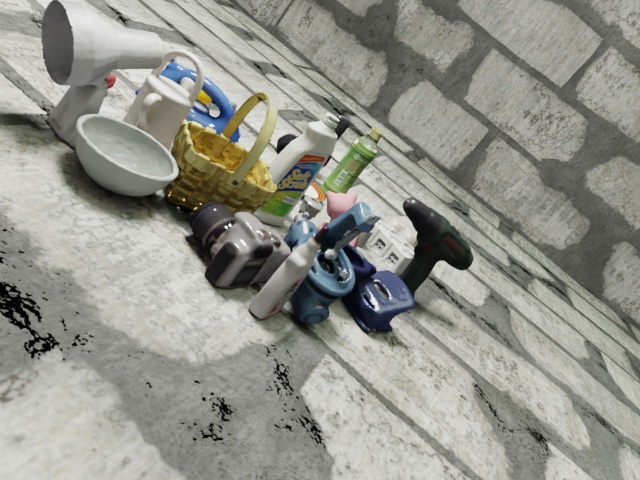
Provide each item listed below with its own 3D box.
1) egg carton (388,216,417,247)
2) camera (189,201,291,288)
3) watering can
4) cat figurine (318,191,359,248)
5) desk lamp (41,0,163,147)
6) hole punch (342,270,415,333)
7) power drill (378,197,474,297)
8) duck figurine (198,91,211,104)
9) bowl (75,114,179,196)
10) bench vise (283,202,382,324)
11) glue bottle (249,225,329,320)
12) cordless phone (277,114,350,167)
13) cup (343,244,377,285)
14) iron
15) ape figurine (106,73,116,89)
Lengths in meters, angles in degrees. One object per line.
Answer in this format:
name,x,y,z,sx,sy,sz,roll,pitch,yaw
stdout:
egg carton,0.229,-0.013,1.565,0.107,0.069,0.151,44,22,17
camera,-0.132,-0.005,0.921,0.136,0.100,0.144,46,22,21
watering can,-0.291,-0.277,1.098,0.101,0.194,0.172,28,23,-24
cat figurine,0.056,-0.052,1.298,0.127,0.117,0.067,40,21,6
desk lamp,-0.359,-0.259,0.924,0.117,0.213,0.204,49,23,27
hole punch,0.110,0.112,1.083,0.101,0.091,0.108,16,30,-45
power drill,0.217,0.033,1.255,0.230,0.208,0.075,26,23,-27
duck figurine,-0.286,-0.329,1.368,0.078,0.086,0.104,16,30,-44
bowl,-0.314,-0.121,0.905,0.168,0.074,0.167,32,21,-14
bench vise,0.001,0.002,0.955,0.122,0.219,0.207,10,34,-50
glue bottle,-0.039,0.045,0.867,0.037,0.173,0.078,41,21,8
cordless phone,-0.016,-0.281,1.564,0.148,0.185,0.094,23,25,-34
cup,0.041,0.065,1.065,0.118,0.095,0.091,22,26,-36
iron,-0.257,-0.286,1.246,0.259,0.141,0.118,32,21,-14
ape figurine,-0.444,-0.350,1.147,0.077,0.092,0.076,41,21,8
